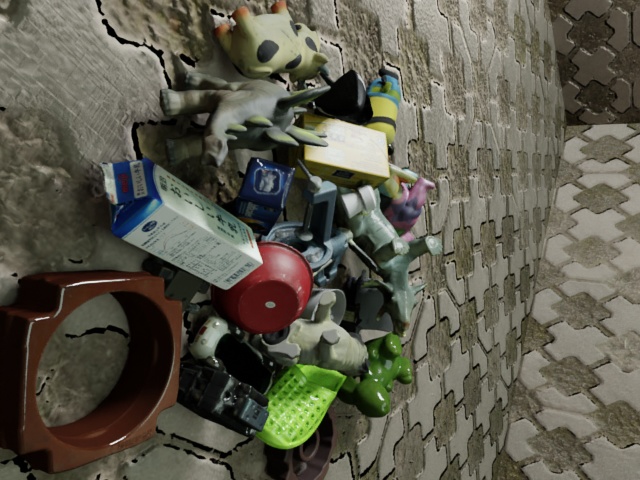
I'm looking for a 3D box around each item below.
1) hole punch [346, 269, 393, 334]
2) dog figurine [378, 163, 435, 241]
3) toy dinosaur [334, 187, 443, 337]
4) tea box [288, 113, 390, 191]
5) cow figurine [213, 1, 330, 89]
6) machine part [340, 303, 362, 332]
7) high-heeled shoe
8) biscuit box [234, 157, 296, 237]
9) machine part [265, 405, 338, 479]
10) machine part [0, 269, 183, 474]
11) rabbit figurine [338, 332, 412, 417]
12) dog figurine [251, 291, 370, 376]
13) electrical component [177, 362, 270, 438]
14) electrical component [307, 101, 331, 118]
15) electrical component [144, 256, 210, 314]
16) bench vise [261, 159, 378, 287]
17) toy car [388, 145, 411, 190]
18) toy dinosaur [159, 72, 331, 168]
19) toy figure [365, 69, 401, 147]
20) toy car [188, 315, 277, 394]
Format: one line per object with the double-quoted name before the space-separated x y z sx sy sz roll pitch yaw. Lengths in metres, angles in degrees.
"hole punch" 0.098 0.137 1.164 0.116 0.092 0.142 13 84 -30
"dog figurine" 0.144 -0.050 1.153 0.191 0.109 0.219 14 104 -34
"toy dinosaur" 0.098 -0.011 1.062 0.131 0.192 0.405 -24 74 -34
"tea box" 0.033 -0.150 0.939 0.169 0.068 0.098 11 66 -26
"cow figurine" -0.060 -0.294 0.832 0.195 0.086 0.127 -37 106 -50
"machine part" 0.042 0.186 1.088 0.039 0.084 0.138 -65 158 -68
"high-heeled shoe" 0.064 -0.220 0.926 0.145 0.086 0.249 41 15 -28
"biscuit box" -0.085 -0.055 0.759 0.202 0.063 0.059 138 -33 -75
"machine part" -0.032 0.379 1.011 0.179 0.056 0.179 -8 100 -56
"machine part" -0.259 0.136 0.606 0.201 0.087 0.200 0 95 -58
"rabbit figurine" 0.103 0.288 1.114 0.170 0.159 0.121 -69 146 -56
"dog figurine" -0.011 0.193 0.944 0.190 0.172 0.121 66 25 -48
"electrical component" -0.138 0.226 0.757 0.114 0.134 0.058 51 55 -45
"electrical component" 0.009 -0.242 1.018 0.094 0.021 0.063 -29 118 -53
"electrical component" -0.195 0.057 0.733 0.102 0.045 0.078 21 103 -53
"bench vise" -0.009 -0.009 0.901 0.223 0.129 0.240 -18 138 -31
"toy car" 0.166 -0.138 1.246 0.089 0.053 0.201 -60 141 -27
"toy dinosaur" -0.086 -0.168 0.727 0.472 0.199 0.104 -90 -178 -66
"toy figure" 0.128 -0.275 1.134 0.082 0.089 0.180 41 63 -43
"toy car" -0.130 0.189 0.836 0.073 0.056 0.201 -60 143 -24
